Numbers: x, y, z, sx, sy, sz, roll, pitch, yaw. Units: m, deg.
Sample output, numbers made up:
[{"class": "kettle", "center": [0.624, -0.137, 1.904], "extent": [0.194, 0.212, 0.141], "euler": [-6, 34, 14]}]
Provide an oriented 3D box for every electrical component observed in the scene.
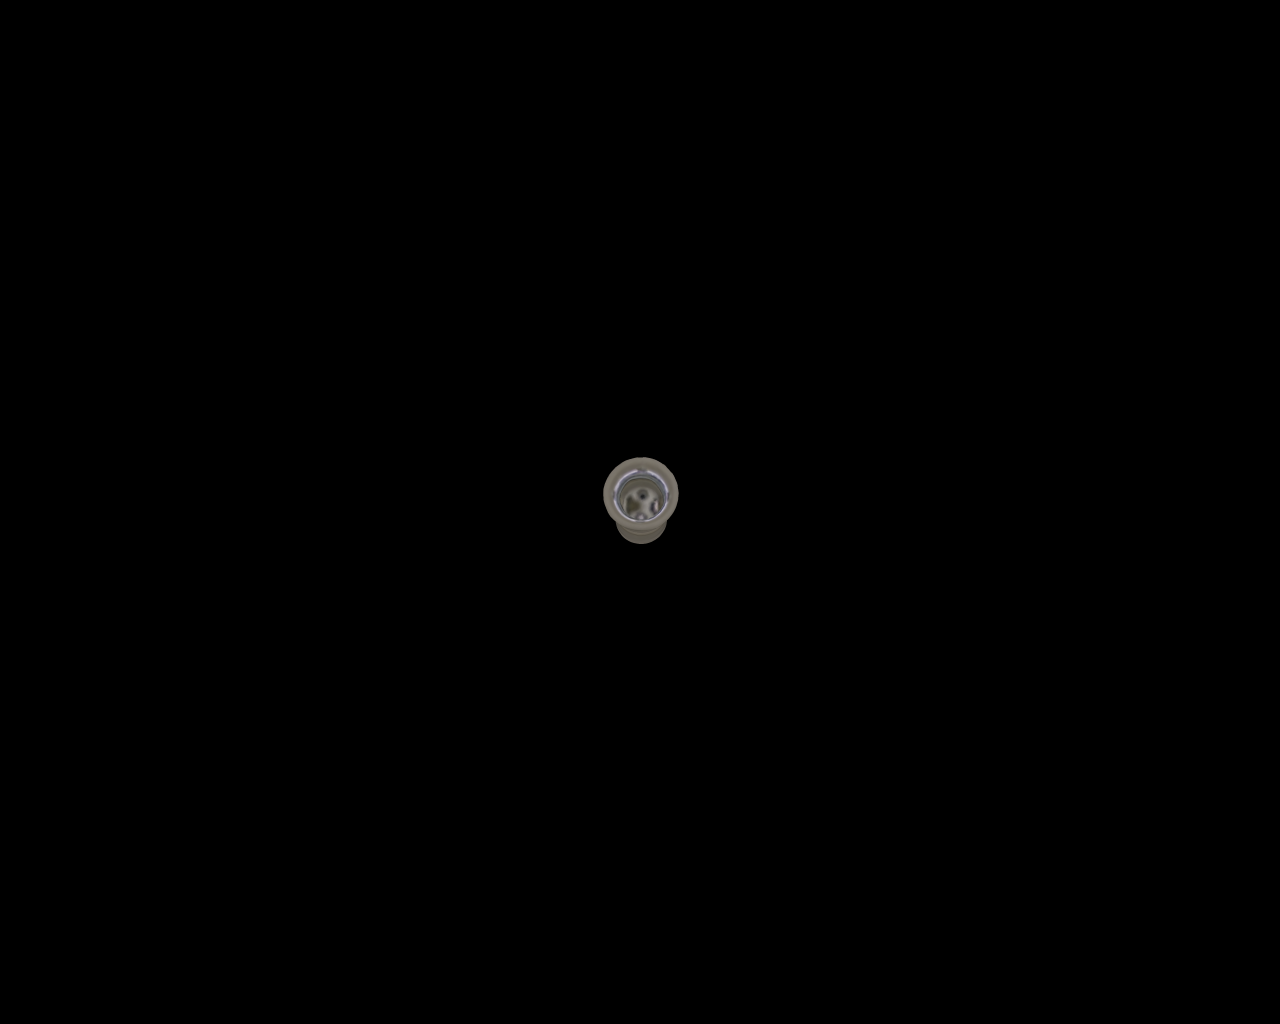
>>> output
[{"class": "electrical component", "center": [0.001, -0.003, 0.650], "extent": [0.044, 0.044, 0.065], "euler": [0, -16, 0]}]
